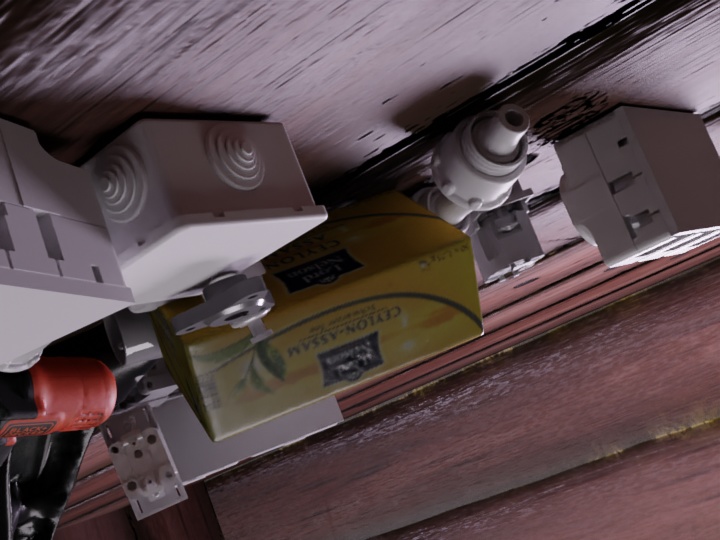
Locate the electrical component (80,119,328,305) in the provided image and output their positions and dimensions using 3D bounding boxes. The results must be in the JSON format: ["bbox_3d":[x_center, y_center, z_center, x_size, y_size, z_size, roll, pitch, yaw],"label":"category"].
[{"bbox_3d":[-0.078,-0.023,0.450,0.100,0.048,0.100,-29,168,35],"label":"electrical component"}]

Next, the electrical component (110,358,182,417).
[{"bbox_3d":[-0.171,0.084,0.849,0.081,0.042,0.064,-12,165,-45],"label":"electrical component"}]

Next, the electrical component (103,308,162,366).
[{"bbox_3d":[-0.120,0.032,0.672,0.077,0.043,0.079,-17,169,-24],"label":"electrical component"}]

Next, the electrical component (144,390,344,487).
[{"bbox_3d":[-0.122,0.121,0.963,0.186,0.105,0.060,-20,170,-8],"label":"electrical component"}]

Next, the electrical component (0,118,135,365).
[{"bbox_3d":[-0.171,0.008,0.374,0.150,0.061,0.089,-24,167,15],"label":"electrical component"}]

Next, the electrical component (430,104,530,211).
[{"bbox_3d":[0.068,-0.063,0.564,0.048,0.048,0.062,-17,162,-25],"label":"electrical component"}]

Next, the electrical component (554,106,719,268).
[{"bbox_3d":[0.200,-0.057,0.741,0.062,0.089,0.150,-28,168,34],"label":"electrical component"}]

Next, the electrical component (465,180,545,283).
[{"bbox_3d":[0.099,-0.027,0.765,0.042,0.063,0.081,-21,170,-10],"label":"electrical component"}]

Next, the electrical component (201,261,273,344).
[{"bbox_3d":[-0.066,-0.001,0.530,0.040,0.078,0.040,-27,-176,2],"label":"electrical component"}]

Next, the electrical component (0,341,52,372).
[{"bbox_3d":[-0.158,0.016,0.509,0.062,0.048,0.048,-36,164,30],"label":"electrical component"}]

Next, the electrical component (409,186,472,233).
[{"bbox_3d":[0.050,-0.033,0.683,0.043,0.043,0.062,-14,166,-38],"label":"electrical component"}]

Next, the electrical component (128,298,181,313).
[{"bbox_3d":[-0.097,-0.002,0.567,0.061,0.035,0.035,-21,170,-16],"label":"electrical component"}]

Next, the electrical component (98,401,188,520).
[{"bbox_3d":[-0.164,0.144,0.811,0.042,0.081,0.064,-23,177,-12],"label":"electrical component"}]
